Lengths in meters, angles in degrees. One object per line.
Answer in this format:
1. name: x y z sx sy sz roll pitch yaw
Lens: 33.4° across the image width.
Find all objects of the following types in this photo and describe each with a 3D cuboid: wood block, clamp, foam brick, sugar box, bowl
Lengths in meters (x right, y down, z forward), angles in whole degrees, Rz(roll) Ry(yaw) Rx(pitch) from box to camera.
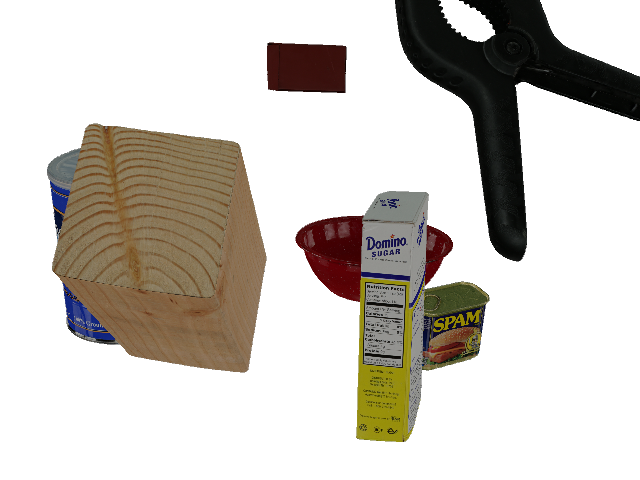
1. wood block: -0.090 0.015 0.668 0.090 0.091 0.206 8 -17 4
2. clamp: 0.106 -0.097 0.633 0.164 0.210 0.036 -40 -10 -23
3. foam brick: -0.015 -0.187 1.160 0.078 0.051 0.053 -1 11 -15
4. sugar box: 0.055 0.057 0.824 0.048 0.176 0.093 2 16 12
5. bowl: 0.054 0.023 1.099 0.162 0.055 0.162 1 18 -1

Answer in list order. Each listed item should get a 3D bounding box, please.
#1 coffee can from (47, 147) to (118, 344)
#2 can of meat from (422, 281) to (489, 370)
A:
1. coffee can: -0.167 0.001 0.888 0.103 0.140 0.103 -1 24 0
2. can of meat: 0.154 0.106 1.324 0.101 0.084 0.057 -10 30 -25
